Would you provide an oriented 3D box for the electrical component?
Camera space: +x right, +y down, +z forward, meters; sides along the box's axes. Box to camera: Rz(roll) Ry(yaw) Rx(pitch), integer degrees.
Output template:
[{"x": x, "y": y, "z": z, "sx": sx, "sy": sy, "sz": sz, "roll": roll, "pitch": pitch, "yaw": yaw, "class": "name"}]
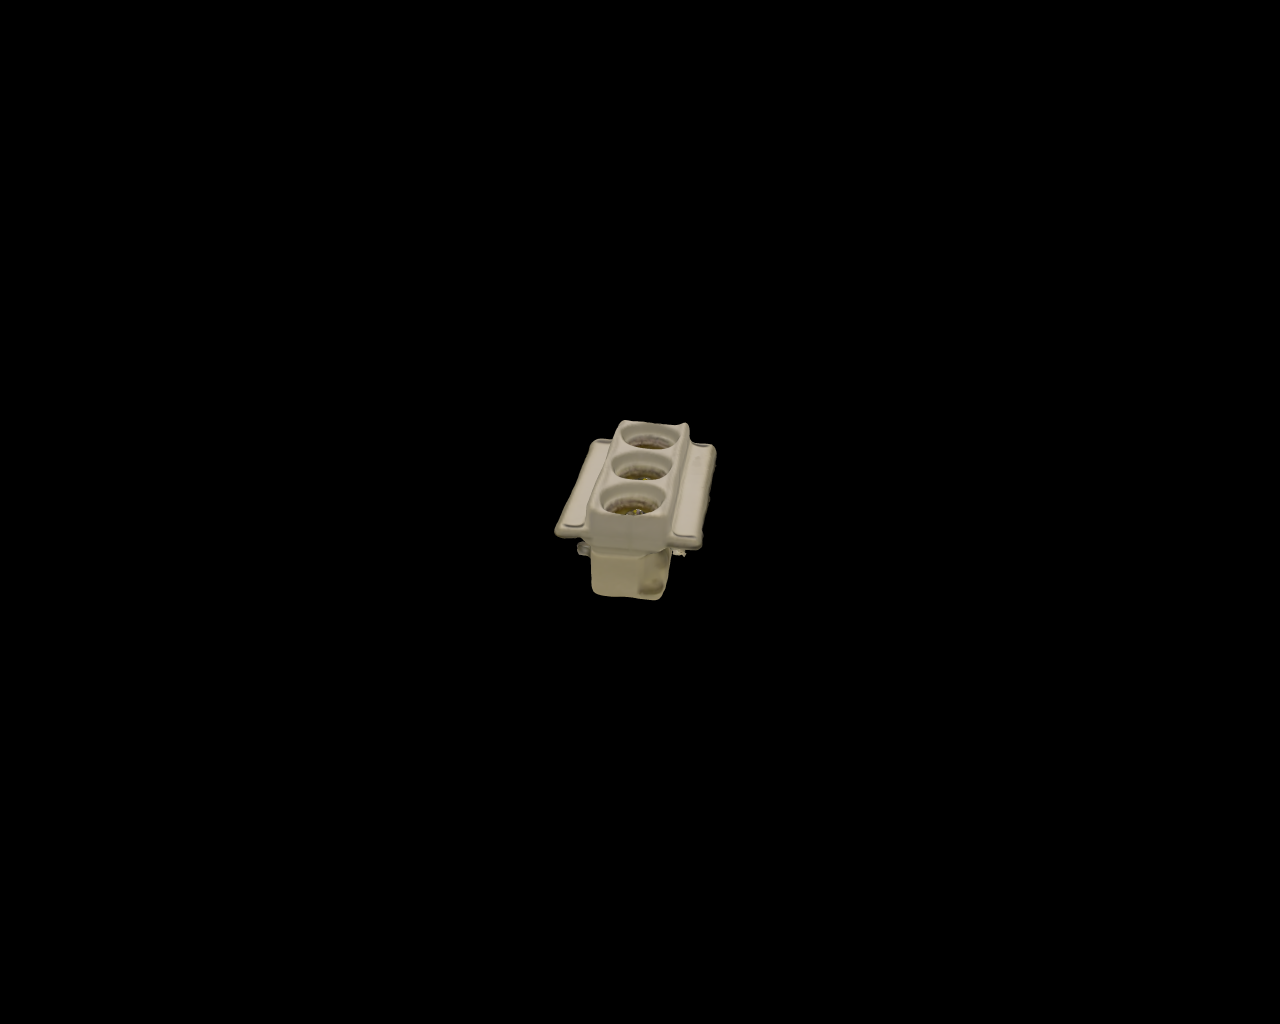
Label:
[{"x": 0.001, "y": -0.003, "z": 0.650, "sx": 0.079, "sy": 0.063, "sz": 0.121, "roll": 4, "pitch": 30, "yaw": 7, "class": "electrical component"}]
